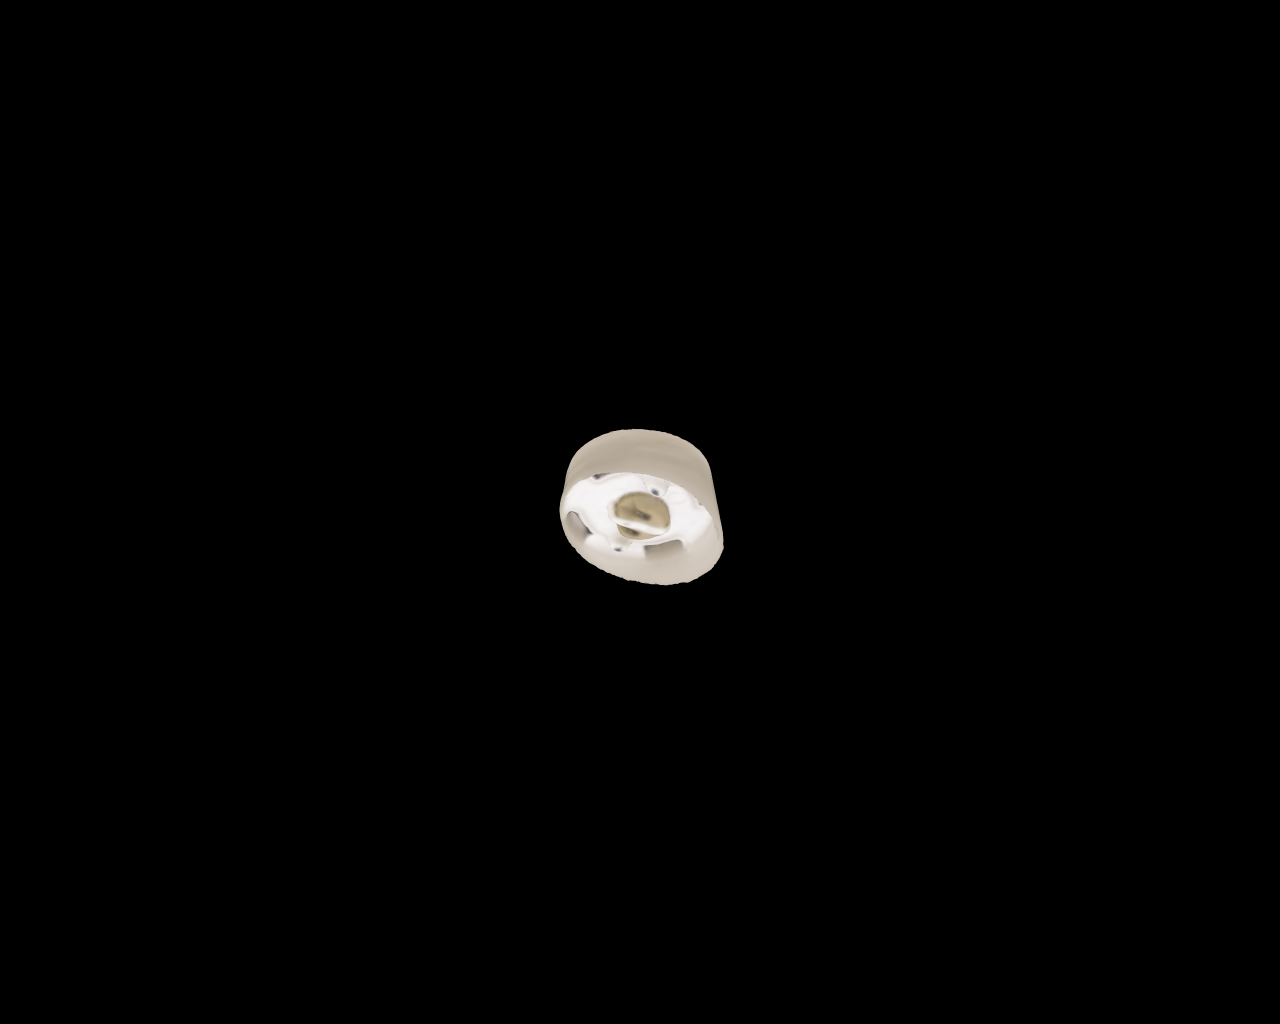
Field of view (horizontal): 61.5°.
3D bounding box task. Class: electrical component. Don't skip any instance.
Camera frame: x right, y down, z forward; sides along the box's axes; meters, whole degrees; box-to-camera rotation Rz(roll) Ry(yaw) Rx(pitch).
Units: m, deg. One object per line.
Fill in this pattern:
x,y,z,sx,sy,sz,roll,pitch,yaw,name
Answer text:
0.001,-0.003,0.650,0.099,0.064,0.099,0,-39,0,electrical component
